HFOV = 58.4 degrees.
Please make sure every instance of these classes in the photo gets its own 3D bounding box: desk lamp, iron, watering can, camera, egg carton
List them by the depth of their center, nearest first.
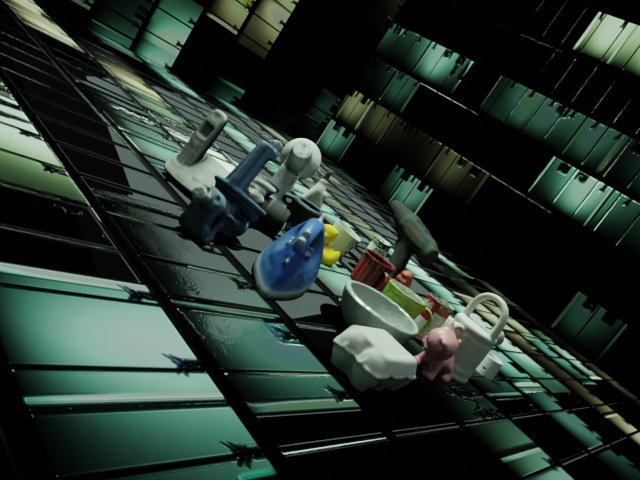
[{"bbox_3d":[0.088,0.192,0.922,0.107,0.069,0.151,42,15,35],"label":"egg carton"},{"bbox_3d":[-0.042,0.021,1.082,0.118,0.141,0.258,34,12,0],"label":"iron"},{"bbox_3d":[0.327,0.199,1.219,0.100,0.194,0.173,39,13,26],"label":"watering can"},{"bbox_3d":[-0.136,-0.079,1.324,0.137,0.100,0.143,33,12,-3],"label":"camera"},{"bbox_3d":[-0.084,-0.193,1.632,0.118,0.213,0.203,33,12,-2],"label":"desk lamp"}]

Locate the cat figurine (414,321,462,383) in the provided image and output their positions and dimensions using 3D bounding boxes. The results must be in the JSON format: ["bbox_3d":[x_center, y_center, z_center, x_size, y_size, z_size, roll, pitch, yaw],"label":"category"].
[{"bbox_3d":[0.239,0.213,1.118,0.128,0.117,0.067,19,19,-51],"label":"cat figurine"}]

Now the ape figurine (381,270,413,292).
[{"bbox_3d":[0.204,0.116,1.468,0.076,0.092,0.077,26,14,-33],"label":"ape figurine"}]

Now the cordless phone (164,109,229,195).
[{"bbox_3d":[-0.245,-0.188,1.261,0.147,0.185,0.094,39,13,25],"label":"cordless phone"}]

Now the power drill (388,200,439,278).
[{"bbox_3d":[0.220,0.021,1.603,0.076,0.208,0.228,21,17,-45],"label":"power drill"}]

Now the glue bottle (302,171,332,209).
[{"bbox_3d":[-0.016,-0.122,1.631,0.078,0.173,0.037,31,12,-13],"label":"glue bottle"}]

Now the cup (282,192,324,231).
[{"bbox_3d":[-0.060,-0.058,1.457,0.118,0.095,0.091,31,12,-11],"label":"cup"}]

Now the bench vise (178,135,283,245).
[{"bbox_3d":[-0.147,-0.092,1.058,0.121,0.219,0.207,33,12,-2],"label":"bench vise"}]

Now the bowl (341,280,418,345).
[{"bbox_3d":[0.100,0.154,1.093,0.167,0.074,0.167,32,12,-7],"label":"bowl"}]

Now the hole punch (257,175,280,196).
[{"bbox_3d":[-0.174,-0.134,1.463,0.109,0.091,0.100,24,15,-38],"label":"hole punch"}]

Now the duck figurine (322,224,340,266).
[{"bbox_3d":[0.013,0.005,1.420,0.104,0.086,0.078,37,12,13],"label":"duck figurine"}]
